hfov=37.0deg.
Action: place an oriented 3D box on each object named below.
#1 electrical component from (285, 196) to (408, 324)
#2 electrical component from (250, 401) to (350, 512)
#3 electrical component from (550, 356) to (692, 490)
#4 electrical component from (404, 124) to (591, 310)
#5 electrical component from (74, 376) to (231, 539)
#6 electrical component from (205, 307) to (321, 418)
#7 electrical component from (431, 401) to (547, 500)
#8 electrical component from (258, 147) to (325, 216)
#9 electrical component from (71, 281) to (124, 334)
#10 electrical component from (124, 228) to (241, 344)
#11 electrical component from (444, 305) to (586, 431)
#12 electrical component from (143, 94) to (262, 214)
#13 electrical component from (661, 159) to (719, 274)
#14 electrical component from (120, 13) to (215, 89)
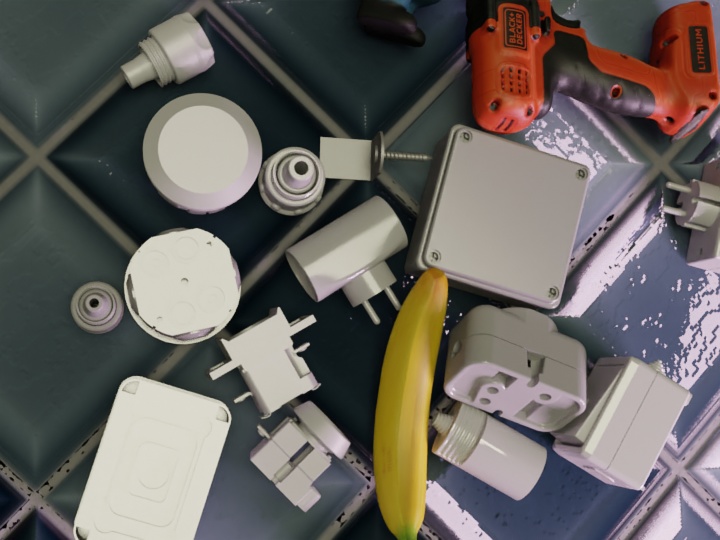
[{"bbox_3d":[0.000,0.000,0.765,0.077,0.044,0.079,-32,91,-13],"label":"electrical component"},{"bbox_3d":[-0.041,0.124,0.744,0.055,0.048,0.066,-44,93,-4],"label":"electrical component"},{"bbox_3d":[0.189,0.102,0.782,0.061,0.062,0.096,32,79,-6],"label":"electrical component"},{"bbox_3d":[0.099,-0.036,0.782,0.109,0.056,0.108,17,81,-9],"label":"electrical component"},{"bbox_3d":[-0.138,0.134,0.718,0.078,0.057,0.113,18,81,-9],"label":"electrical component"},{"bbox_3d":[-0.063,0.064,0.748,0.081,0.042,0.063,-30,94,-12],"label":"electrical component"},{"bbox_3d":[0.088,0.126,0.769,0.081,0.043,0.043,31,79,-7],"label":"electrical component"},{"bbox_3d":[-0.045,-0.065,0.754,0.048,0.062,0.048,1,84,-11],"label":"electrical component"},{"bbox_3d":[-0.176,0.024,0.719,0.035,0.061,0.035,1,84,-11],"label":"electrical component"},{"bbox_3d":[-0.121,0.010,0.737,0.080,0.051,0.080,1,84,-11],"label":"electrical component"},{"bbox_3d":[0.111,0.067,0.763,0.095,0.053,0.059,22,50,-14],"label":"electrical component"},{"bbox_3d":[-0.110,-0.079,0.749,0.080,0.051,0.080,1,84,-11],"label":"electrical component"},{"bbox_3d":[0.266,-0.047,0.820,0.076,0.047,0.083,15,82,-9],"label":"electrical component"},{"bbox_3d":[-0.137,-0.149,0.755,0.062,0.043,0.043,-31,91,-11],"label":"electrical component"}]
